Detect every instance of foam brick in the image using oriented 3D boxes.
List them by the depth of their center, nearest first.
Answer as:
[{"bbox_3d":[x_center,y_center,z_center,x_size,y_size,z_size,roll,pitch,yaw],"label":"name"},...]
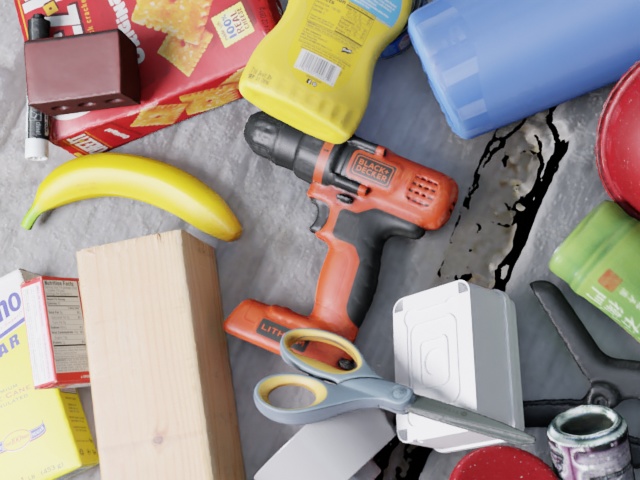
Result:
[{"bbox_3d":[-0.185,-0.131,0.839,0.078,0.053,0.051,-7,85,7],"label":"foam brick"}]

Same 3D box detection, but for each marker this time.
[{"bbox_3d":[-0.230,-0.126,0.871,0.020,0.020,0.121,-3,83,12],"label":"marker"}]

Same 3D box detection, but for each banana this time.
[{"bbox_3d":[-0.159,-0.039,0.903,0.198,0.037,0.069,3,99,15],"label":"banana"}]

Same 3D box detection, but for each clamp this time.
[{"bbox_3d":[0.197,0.123,0.790,0.171,0.039,0.120,37,107,15],"label":"clamp"}]

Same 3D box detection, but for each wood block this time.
[{"bbox_3d":[-0.124,0.106,0.840,0.091,0.090,0.206,-11,78,10],"label":"wood block"}]

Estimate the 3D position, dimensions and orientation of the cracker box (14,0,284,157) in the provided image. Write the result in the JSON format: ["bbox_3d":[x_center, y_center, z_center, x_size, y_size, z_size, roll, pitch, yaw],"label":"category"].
[{"bbox_3d":[-0.141,-0.183,0.904,0.214,0.072,0.164,-19,76,10],"label":"cracker box"}]

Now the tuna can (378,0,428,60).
[{"bbox_3d":[0.045,-0.195,0.882,0.086,0.033,0.086,-2,80,13],"label":"tuna can"}]

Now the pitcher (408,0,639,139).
[{"bbox_3d":[0.190,-0.181,0.803,0.243,0.149,0.145,-24,117,11],"label":"pitcher"}]

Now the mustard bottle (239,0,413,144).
[{"bbox_3d":[0.018,-0.178,0.827,0.096,0.058,0.191,26,78,-6],"label":"mustard bottle"}]

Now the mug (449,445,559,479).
[{"bbox_3d":[0.123,0.207,0.741,0.093,0.081,0.117,9,45,4],"label":"mug"}]

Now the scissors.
[{"bbox_3d":[0.037,0.117,0.730,0.202,0.016,0.096,27,50,37],"label":"scissors"}]

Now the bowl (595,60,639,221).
[{"bbox_3d":[0.280,-0.063,0.751,0.162,0.055,0.162,1,116,3],"label":"bowl"}]

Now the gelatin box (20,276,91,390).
[{"bbox_3d":[-0.203,0.075,0.870,0.030,0.073,0.089,-20,76,32],"label":"gelatin box"}]

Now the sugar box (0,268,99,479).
[{"bbox_3d":[-0.255,0.122,0.890,0.093,0.048,0.176,-25,77,8],"label":"sugar box"}]

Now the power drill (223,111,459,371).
[{"bbox_3d":[-0.006,0.001,0.847,0.184,0.057,0.187,23,86,16],"label":"power drill"}]
